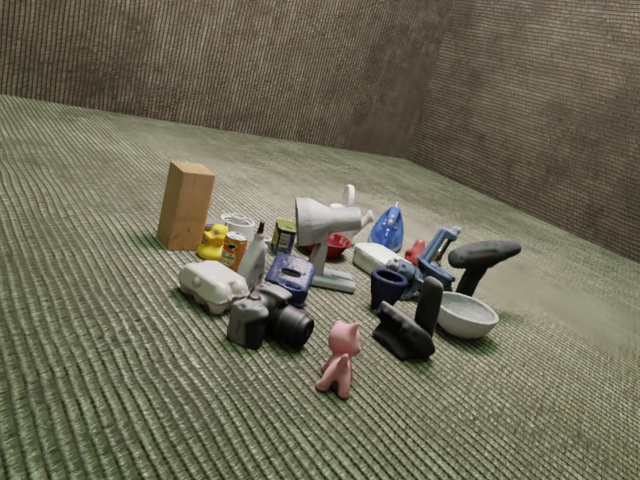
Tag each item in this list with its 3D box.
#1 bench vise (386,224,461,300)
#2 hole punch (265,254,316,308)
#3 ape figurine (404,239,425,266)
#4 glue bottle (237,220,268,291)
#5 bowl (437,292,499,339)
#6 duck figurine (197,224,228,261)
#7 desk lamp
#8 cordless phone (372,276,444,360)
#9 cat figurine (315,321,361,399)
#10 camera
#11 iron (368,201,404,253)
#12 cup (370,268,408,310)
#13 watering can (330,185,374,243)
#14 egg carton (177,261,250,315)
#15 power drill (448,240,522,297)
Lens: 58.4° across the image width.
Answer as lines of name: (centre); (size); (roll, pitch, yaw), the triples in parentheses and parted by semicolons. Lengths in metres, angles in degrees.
bench vise: (0.289, 0.061, 1.522); (0.208, 0.220, 0.121); (2, 22, -37)
hole punch: (-0.069, 0.093, 1.330); (0.108, 0.091, 0.101); (17, 18, 4)
ape figurine: (0.310, 0.040, 1.816); (0.077, 0.092, 0.076); (19, 18, 10)
glue bottle: (-0.147, 0.037, 1.296); (0.037, 0.173, 0.078); (23, 19, 22)
bowl: (0.347, 0.195, 1.405); (0.167, 0.075, 0.167); (14, 18, -4)
duck figurine: (-0.255, 0.003, 1.452); (0.105, 0.086, 0.077); (2, 22, -37)
desk lamp: (0.013, 0.005, 1.464); (0.203, 0.213, 0.118); (12, 18, -12)
cordless phone: (0.198, 0.150, 1.230); (0.094, 0.185, 0.147); (-1, 24, -41)
cat figurine: (0.042, 0.204, 1.043); (0.067, 0.118, 0.128); (16, 18, 0)
camera: (-0.087, 0.151, 1.119); (0.136, 0.101, 0.143); (22, 19, 20)
iron: (0.233, -0.042, 1.918); (0.118, 0.141, 0.258); (18, 18, 6)
cup: (0.160, 0.125, 1.422); (0.091, 0.095, 0.117); (15, 18, -4)
watering can: (0.082, -0.080, 1.815); (0.173, 0.194, 0.100); (5, 20, -31)
egg carton: (-0.228, 0.097, 1.215); (0.149, 0.069, 0.107); (27, 21, 32)
power drill: (0.434, 0.094, 1.566); (0.230, 0.208, 0.075); (5, 21, -31)
